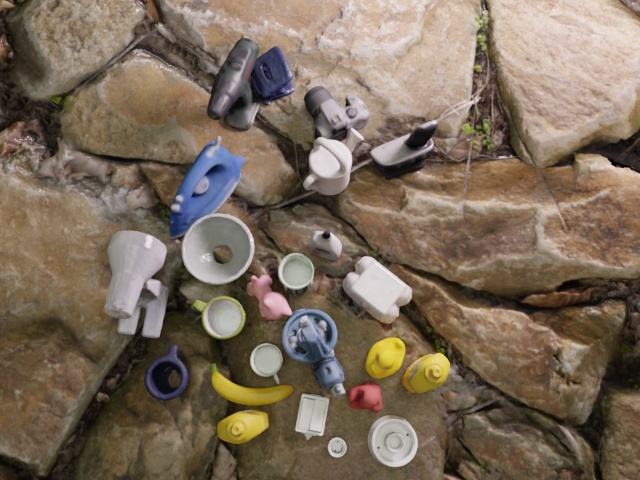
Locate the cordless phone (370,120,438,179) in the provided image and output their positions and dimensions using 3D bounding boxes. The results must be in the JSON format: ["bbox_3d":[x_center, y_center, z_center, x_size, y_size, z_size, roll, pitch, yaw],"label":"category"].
[{"bbox_3d":[0.200,-0.227,1.346,0.147,0.185,0.094,-25,78,-7],"label":"cordless phone"}]

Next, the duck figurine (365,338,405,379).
[{"bbox_3d":[0.149,0.262,1.275,0.105,0.086,0.077,-44,80,-10],"label":"duck figurine"}]

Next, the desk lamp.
[{"bbox_3d":[-0.396,0.101,1.240,0.118,0.213,0.203,7,76,1],"label":"desk lamp"}]

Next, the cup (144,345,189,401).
[{"bbox_3d":[-0.325,0.290,1.255,0.091,0.095,0.118,9,76,1],"label":"cup"}]

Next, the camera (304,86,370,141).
[{"bbox_3d":[0.032,-0.322,1.410,0.143,0.101,0.137,-30,78,-8],"label":"camera"}]

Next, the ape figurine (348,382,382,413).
[{"bbox_3d":[0.104,0.347,1.250,0.077,0.092,0.076,42,79,9],"label":"ape figurine"}]

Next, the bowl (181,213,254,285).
[{"bbox_3d":[-0.232,0.027,1.332,0.167,0.075,0.167,0,76,-1],"label":"bowl"}]

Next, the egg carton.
[{"bbox_3d":[0.131,0.116,1.320,0.150,0.069,0.107,38,78,8],"label":"egg carton"}]

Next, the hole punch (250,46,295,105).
[{"bbox_3d":[-0.123,-0.412,1.435,0.101,0.091,0.108,-24,78,-6],"label":"hole punch"}]

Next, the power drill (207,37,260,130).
[{"bbox_3d":[-0.199,-0.348,1.357,0.075,0.208,0.230,16,76,3],"label":"power drill"}]

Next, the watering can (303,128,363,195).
[{"bbox_3d":[0.027,-0.188,1.329,0.101,0.194,0.173,22,77,5],"label":"watering can"}]

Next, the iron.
[{"bbox_3d":[-0.287,-0.123,1.334,0.118,0.141,0.258,30,78,7],"label":"iron"}]

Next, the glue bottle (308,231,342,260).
[{"bbox_3d":[0.012,0.005,1.292,0.078,0.173,0.037,15,76,3],"label":"glue bottle"}]

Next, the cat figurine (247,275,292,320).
[{"bbox_3d":[-0.116,0.132,1.286,0.067,0.118,0.127,-35,79,-9],"label":"cat figurine"}]

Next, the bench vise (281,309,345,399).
[{"bbox_3d":[0.004,0.227,1.212,0.207,0.220,0.121,43,79,9],"label":"bench vise"}]
